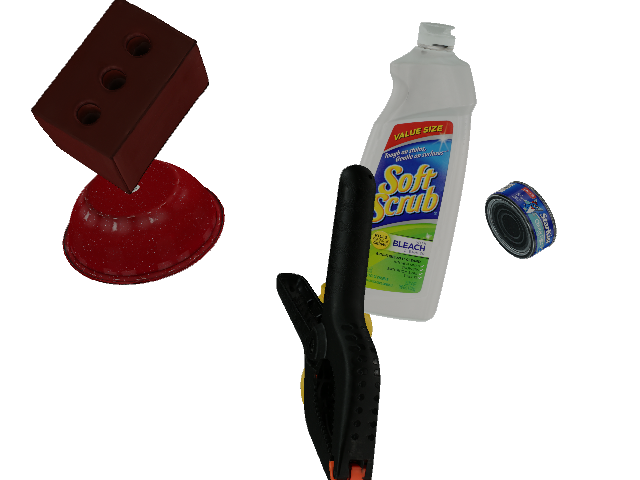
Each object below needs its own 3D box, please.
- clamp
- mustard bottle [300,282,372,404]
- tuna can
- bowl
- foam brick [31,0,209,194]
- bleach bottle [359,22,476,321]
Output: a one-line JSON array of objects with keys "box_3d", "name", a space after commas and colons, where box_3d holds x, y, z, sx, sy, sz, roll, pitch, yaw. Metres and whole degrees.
[{"box_3d": [0.013, 0.064, 0.732, 0.036, 0.210, 0.165, 5, -39, -19], "name": "clamp"}, {"box_3d": [0.021, 0.131, 1.428, 0.096, 0.192, 0.058, -2, 18, -6], "name": "mustard bottle"}, {"box_3d": [0.227, -0.023, 1.220, 0.033, 0.086, 0.086, -29, 11, -20], "name": "tuna can"}, {"box_3d": [-0.177, -0.031, 1.034, 0.162, 0.055, 0.162, -5, 41, 4], "name": "bowl"}, {"box_3d": [-0.103, -0.075, 0.560, 0.053, 0.078, 0.051, 31, -12, 10], "name": "foam brick"}, {"box_3d": [0.073, -0.061, 0.918, 0.102, 0.251, 0.068, 10, 16, 8], "name": "bleach bottle"}]
